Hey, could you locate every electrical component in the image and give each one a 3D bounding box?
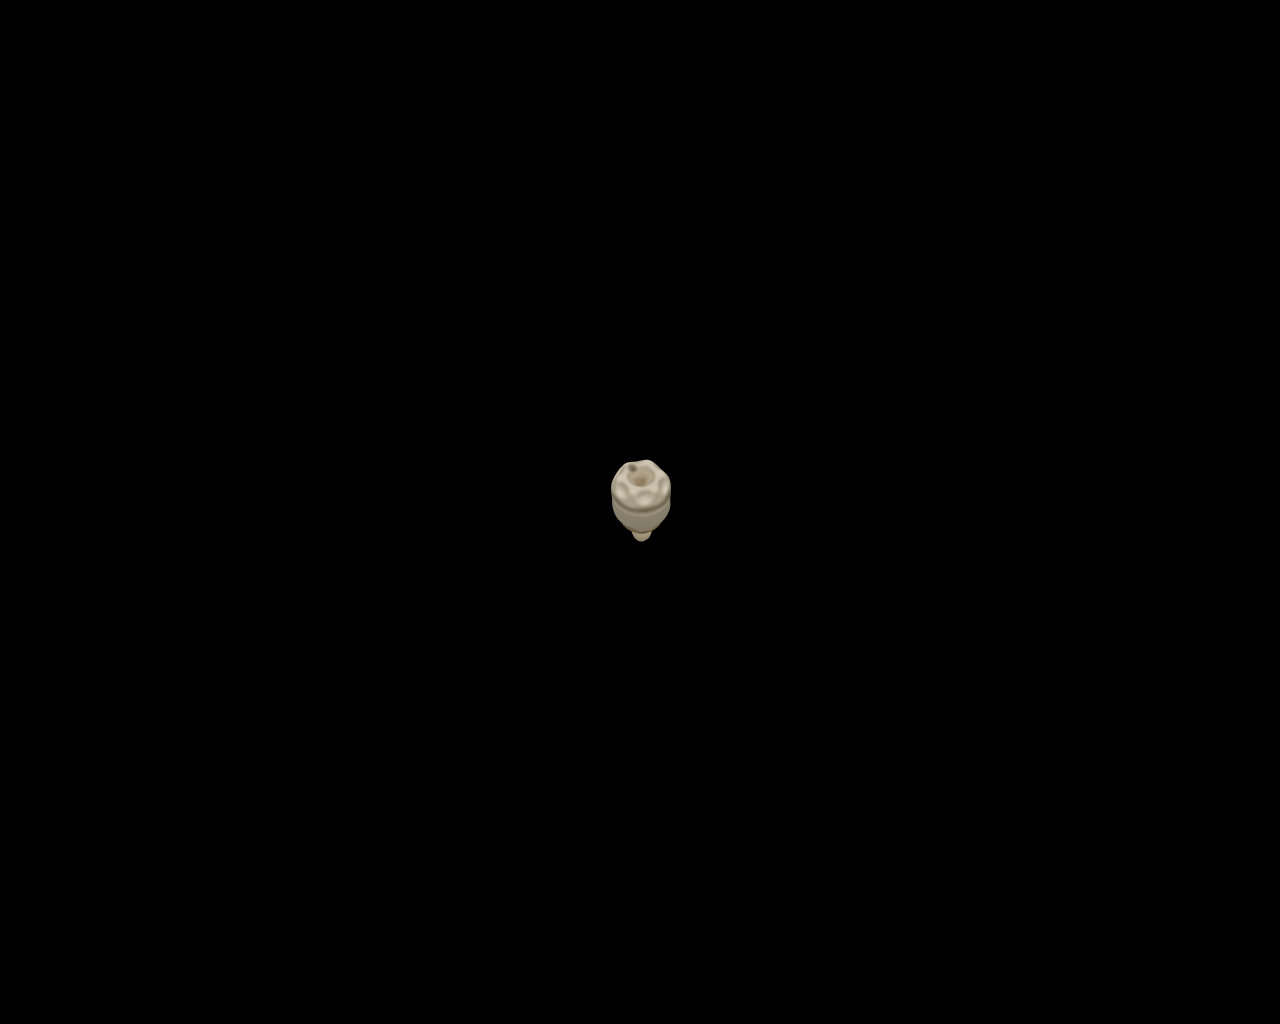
[{"bbox_3d":[0.001,-0.003,0.650,0.035,0.035,0.061,0,-38,0],"label":"electrical component"}]
